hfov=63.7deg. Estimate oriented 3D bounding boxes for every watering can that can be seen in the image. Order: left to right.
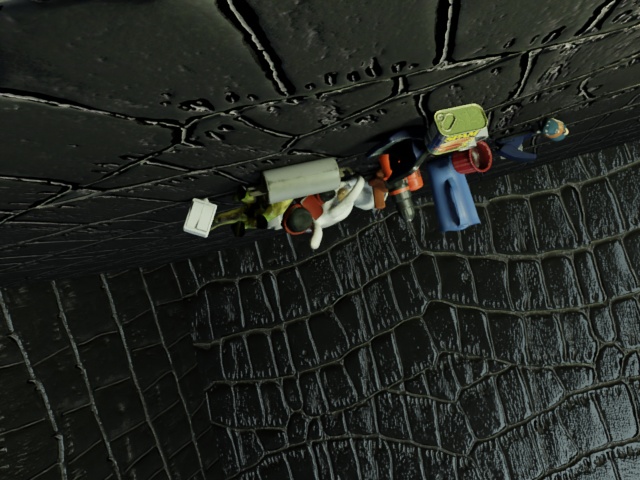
[{"bbox_3d":[0.005,-0.075,1.498,0.222,0.103,0.355,-21,24,46],"label":"watering can"}]

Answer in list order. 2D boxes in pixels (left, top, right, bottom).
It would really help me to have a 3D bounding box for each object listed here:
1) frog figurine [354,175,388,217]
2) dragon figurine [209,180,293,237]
[{"bbox_3d":[0.133,-0.162,1.676,0.159,0.125,0.135,20,-29,-5],"label":"frog figurine"},{"bbox_3d":[-0.118,-0.103,1.337,0.407,0.122,0.245,-14,6,43],"label":"dragon figurine"}]
